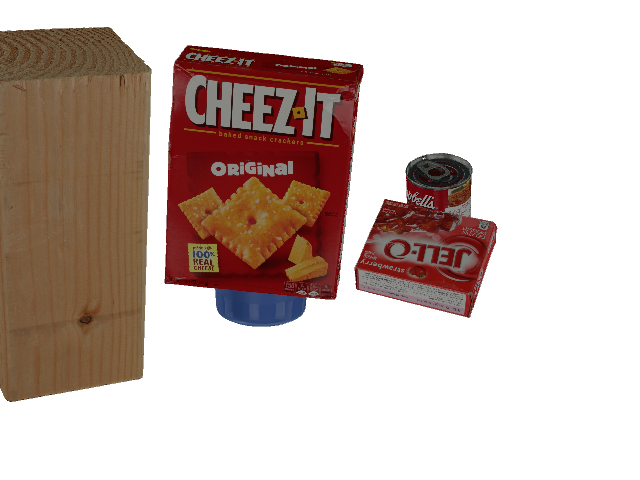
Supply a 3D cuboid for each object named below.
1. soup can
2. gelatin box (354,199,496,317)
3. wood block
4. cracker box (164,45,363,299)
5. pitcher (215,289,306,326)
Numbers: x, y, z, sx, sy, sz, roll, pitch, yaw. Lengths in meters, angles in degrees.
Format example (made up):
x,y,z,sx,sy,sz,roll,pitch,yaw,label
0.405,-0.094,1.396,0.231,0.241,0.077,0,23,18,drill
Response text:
x,y,z,sx,sy,sz,roll,pitch,yaw,label
0.124,-0.031,1.112,0.068,0.102,0.068,-3,35,2,soup can
0.078,0.011,0.786,0.089,0.073,0.030,13,-40,15,gelatin box
-0.161,-0.017,0.652,0.090,0.206,0.090,-8,30,-26,wood block
-0.054,-0.058,0.973,0.164,0.214,0.072,6,23,2,cracker box
-0.068,-0.025,1.239,0.145,0.243,0.148,15,21,39,pitcher
